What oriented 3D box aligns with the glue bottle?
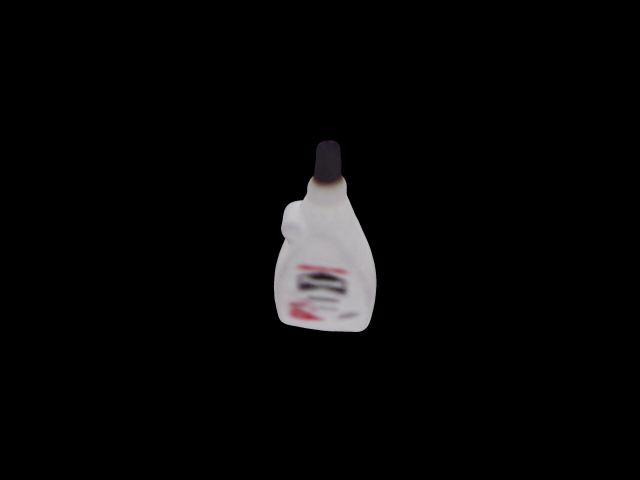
[{"bbox_3d":[0.004,0.001,0.400,0.078,0.173,0.037,2,47,2],"label":"glue bottle"}]
